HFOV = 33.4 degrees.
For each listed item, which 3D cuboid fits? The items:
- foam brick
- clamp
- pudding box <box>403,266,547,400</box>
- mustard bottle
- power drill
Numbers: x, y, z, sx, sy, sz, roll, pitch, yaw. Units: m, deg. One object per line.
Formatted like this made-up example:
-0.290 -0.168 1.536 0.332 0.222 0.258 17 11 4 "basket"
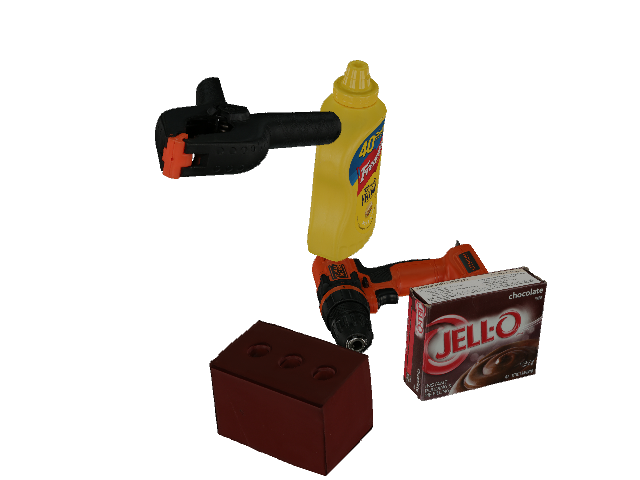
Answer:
-0.016 0.089 0.608 0.078 0.051 0.052 15 33 28 "foam brick"
-0.073 -0.083 0.770 0.120 0.039 0.171 17 21 27 "clamp"
0.126 0.075 0.874 0.113 0.090 0.039 -11 30 -23 "pudding box"
0.027 -0.080 1.001 0.058 0.192 0.096 20 40 19 "mustard bottle"
0.090 0.059 1.163 0.187 0.057 0.184 -4 28 -8 "power drill"
